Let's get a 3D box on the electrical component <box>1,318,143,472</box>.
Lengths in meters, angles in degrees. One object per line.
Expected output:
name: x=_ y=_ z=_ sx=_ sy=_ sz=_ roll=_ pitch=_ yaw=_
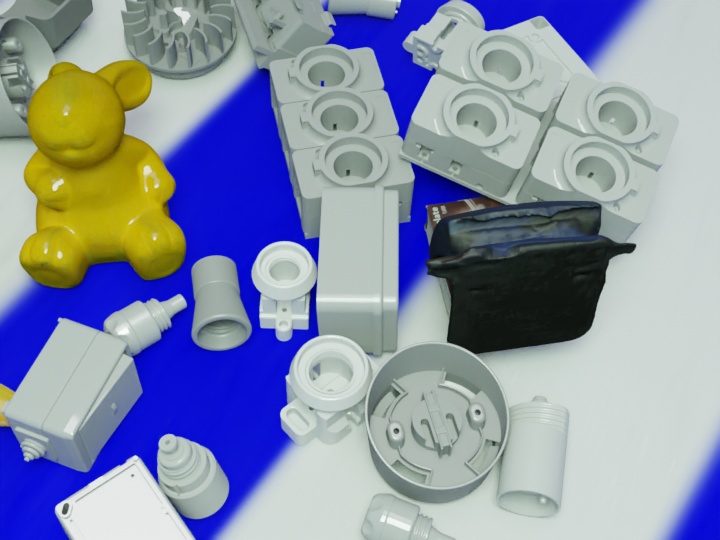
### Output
electrical component: x=-0.198 y=0.093 z=0.743 sx=0.061 sy=0.061 sz=0.096 roll=18 pitch=57 yaw=10

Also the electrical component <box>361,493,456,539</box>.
electrical component: x=0.034 y=0.173 z=0.716 sx=0.061 sy=0.035 sz=0.035 roll=20 pitch=58 yaw=8

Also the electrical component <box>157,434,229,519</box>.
electrical component: x=-0.115 y=0.134 z=0.714 sx=0.040 sy=0.078 sz=0.040 roll=-7 pitch=51 yaw=9

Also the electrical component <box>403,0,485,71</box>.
electrical component: x=0.081 y=-0.208 z=0.967 sx=0.066 sy=0.048 sz=0.055 roll=29 pitch=68 yaw=16

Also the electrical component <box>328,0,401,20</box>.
electrical component: x=0.005 y=-0.254 z=0.997 sx=0.065 sy=0.044 sz=0.044 roll=8 pitch=56 yaw=-2

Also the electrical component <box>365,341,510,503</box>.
electrical component: x=0.052 y=0.107 z=0.742 sx=0.099 sy=0.064 sz=0.099 roll=1 pitch=56 yaw=-1

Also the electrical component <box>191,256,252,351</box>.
electrical component: x=-0.107 y=0.022 z=0.808 sx=0.044 sy=0.044 sz=0.065 roll=-8 pitch=52 yaw=-7

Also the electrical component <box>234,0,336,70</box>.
electrical component: x=-0.071 y=-0.237 z=0.961 sx=0.079 sy=0.063 sz=0.121 roll=15 pitch=44 yaw=-44

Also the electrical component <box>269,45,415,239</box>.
electrical component: x=-0.017 y=-0.110 z=0.886 sx=0.089 sy=0.061 sz=0.150 roll=-10 pitch=57 yaw=-9

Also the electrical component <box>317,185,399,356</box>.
electrical component: x=0.000 y=0.000 z=0.804 sx=0.057 sy=0.078 sz=0.113 roll=1 pitch=56 yaw=2

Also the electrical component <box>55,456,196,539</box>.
electrical component: x=-0.143 y=0.180 z=0.692 sx=0.062 sy=0.061 sz=0.096 roll=-32 pitch=71 yaw=-21

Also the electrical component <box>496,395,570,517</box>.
electrical component: x=0.121 y=0.124 z=0.746 sx=0.043 sy=0.043 sz=0.081 roll=10 pitch=56 yaw=5

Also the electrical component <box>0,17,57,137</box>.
electrical component: x=-0.290 y=-0.157 z=0.890 sx=0.064 sy=0.099 sz=0.099 roll=-8 pitch=57 yaw=0

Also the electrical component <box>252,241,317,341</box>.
electrical component: x=-0.056 y=0.011 z=0.808 sx=0.048 sy=0.055 sz=0.066 roll=2 pitch=56 yaw=-1

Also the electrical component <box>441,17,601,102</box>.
electrical component: x=0.138 y=-0.151 z=0.923 sx=0.109 sy=0.056 sz=0.108 roll=-23 pitch=60 yaw=-17

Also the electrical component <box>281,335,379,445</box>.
electrical component: x=-0.021 y=0.082 z=0.761 sx=0.078 sy=0.057 sz=0.058 roll=-36 pitch=64 yaw=-23

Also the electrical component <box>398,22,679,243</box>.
electrical component: x=0.139 y=-0.105 z=0.829 sx=0.186 sy=0.060 sz=0.105 roll=25 pitch=66 yaw=3

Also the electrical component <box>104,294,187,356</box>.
electrical component: x=-0.157 y=0.037 z=0.799 sx=0.061 sy=0.035 sz=0.035 roll=-31 pitch=63 yaw=-24
